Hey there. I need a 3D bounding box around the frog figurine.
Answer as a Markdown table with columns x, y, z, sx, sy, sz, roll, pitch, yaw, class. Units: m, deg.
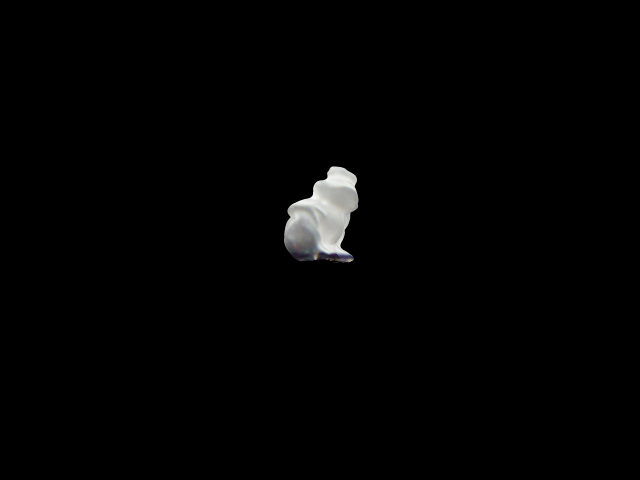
| x | y | z | sx | sy | sz | roll | pitch | yaw | class |
| --- | --- | --- | --- | --- | --- | --- | --- | --- | --- |
| 0.003 | -0.043 | 0.850 | 0.122 | 0.160 | 0.137 | -7 | -10 | 43 | frog figurine |
